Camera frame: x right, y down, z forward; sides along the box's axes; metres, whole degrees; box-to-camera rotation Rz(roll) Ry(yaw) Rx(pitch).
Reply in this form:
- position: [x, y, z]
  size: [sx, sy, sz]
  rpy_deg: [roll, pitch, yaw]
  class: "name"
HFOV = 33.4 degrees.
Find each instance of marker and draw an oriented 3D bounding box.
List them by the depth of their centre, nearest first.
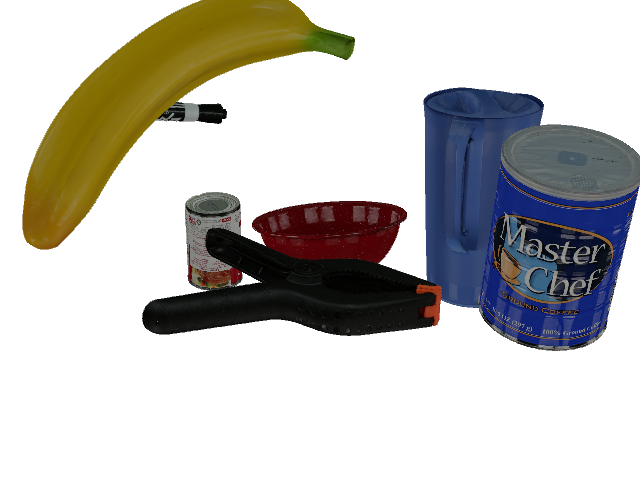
- position: [-0.143, -0.118, 0.970]
  size: [0.120, 0.020, 0.020]
  rpy_deg: [0, 0, -25]
  class: "marker"

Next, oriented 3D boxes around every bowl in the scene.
- position: [0.011, 0.001, 1.107]
  size: [0.162, 0.055, 0.162]
  rpy_deg: [-4, 13, 1]
  class: "bowl"

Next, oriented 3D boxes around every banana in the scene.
- position: [-0.076, -0.073, 0.523]
  size: [0.197, 0.070, 0.037]
  rpy_deg: [-37, -29, -21]
  class: "banana"

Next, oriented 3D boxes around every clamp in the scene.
- position: [-0.015, 0.033, 0.808]
  size: [0.210, 0.036, 0.164]
  rpy_deg: [3, 23, 3]
  class: "clamp"

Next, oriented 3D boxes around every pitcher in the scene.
- position: [0.177, -0.046, 1.227]
  size: [0.149, 0.243, 0.145]
  rpy_deg: [-9, 24, -21]
  class: "pitcher"

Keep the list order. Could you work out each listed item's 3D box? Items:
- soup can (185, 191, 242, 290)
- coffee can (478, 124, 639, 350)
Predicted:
- position: [-0.129, 0.000, 1.295]
  size: [0.068, 0.102, 0.068]
  rpy_deg: [1, 26, 0]
  class: "soup can"
- position: [0.179, -0.003, 0.809]
  size: [0.103, 0.140, 0.103]
  rpy_deg: [2, 33, -1]
  class: "coffee can"
